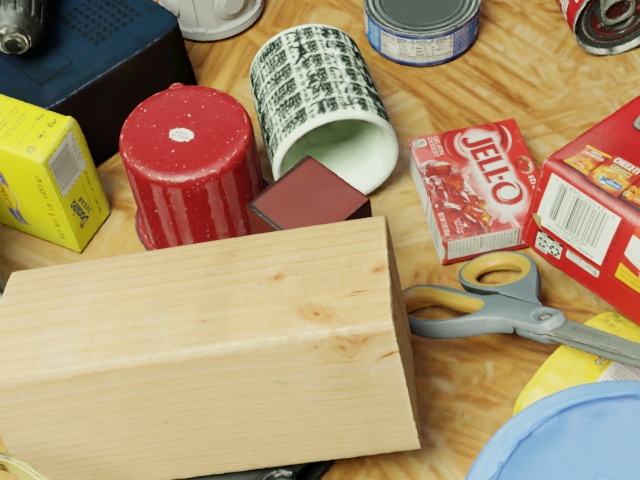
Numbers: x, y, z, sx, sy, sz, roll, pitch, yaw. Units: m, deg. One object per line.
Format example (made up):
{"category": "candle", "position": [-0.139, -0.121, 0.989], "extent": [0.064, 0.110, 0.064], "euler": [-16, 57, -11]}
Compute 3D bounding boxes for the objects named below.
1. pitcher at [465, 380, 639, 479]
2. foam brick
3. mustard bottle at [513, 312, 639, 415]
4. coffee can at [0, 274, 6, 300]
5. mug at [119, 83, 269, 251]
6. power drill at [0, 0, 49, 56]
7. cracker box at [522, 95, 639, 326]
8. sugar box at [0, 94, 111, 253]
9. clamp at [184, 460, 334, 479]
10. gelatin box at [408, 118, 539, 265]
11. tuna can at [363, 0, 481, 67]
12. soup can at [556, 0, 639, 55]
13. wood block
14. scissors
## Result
{"category": "pitcher", "position": [0.092, 0.151, 0.402], "extent": [0.145, 0.243, 0.149], "euler": [22, 64, 18]}
{"category": "foam brick", "position": [-0.004, 0.001, 0.630], "extent": [0.051, 0.078, 0.053], "euler": [37, 66, 27]}
{"category": "mustard bottle", "position": [0.196, 0.118, 0.531], "extent": [0.192, 0.058, 0.096], "euler": [35, 51, 27]}
{"category": "coffee can", "position": [-0.249, 0.047, 0.602], "extent": [0.140, 0.103, 0.103], "euler": [-25, 55, -13]}
{"category": "mug", "position": [-0.080, -0.051, 0.673], "extent": [0.093, 0.081, 0.117], "euler": [-10, 53, -2]}
{"category": "power drill", "position": [-0.272, -0.180, 0.720], "extent": [0.187, 0.057, 0.184], "euler": [-10, 51, -2]}
{"category": "cracker box", "position": [0.244, -0.021, 0.603], "extent": [0.213, 0.072, 0.164], "euler": [-32, 56, -34]}
{"category": "sugar box", "position": [-0.228, -0.058, 0.687], "extent": [0.176, 0.093, 0.048], "euler": [16, 55, 18]}
{"category": "clamp", "position": [-0.016, 0.130, 0.559], "extent": [0.171, 0.039, 0.120], "euler": [-11, 41, -6]}
{"category": "gelatin box", "position": [0.101, -0.033, 0.674], "extent": [0.073, 0.030, 0.089], "euler": [-11, 53, -3]}
{"category": "tuna can", "position": [0.074, -0.166, 0.776], "extent": [0.086, 0.034, 0.086], "euler": [-3, 53, 4]}
{"category": "soup can", "position": [0.197, -0.191, 0.762], "extent": [0.068, 0.068, 0.102], "euler": [-12, 52, -3]}
{"category": "wood block", "position": [-0.058, 0.060, 0.556], "extent": [0.206, 0.091, 0.090], "euler": [-9, 36, 8]}
{"category": "scissors", "position": [0.126, 0.035, 0.573], "extent": [0.202, 0.016, 0.096], "euler": [3, 30, 46]}
